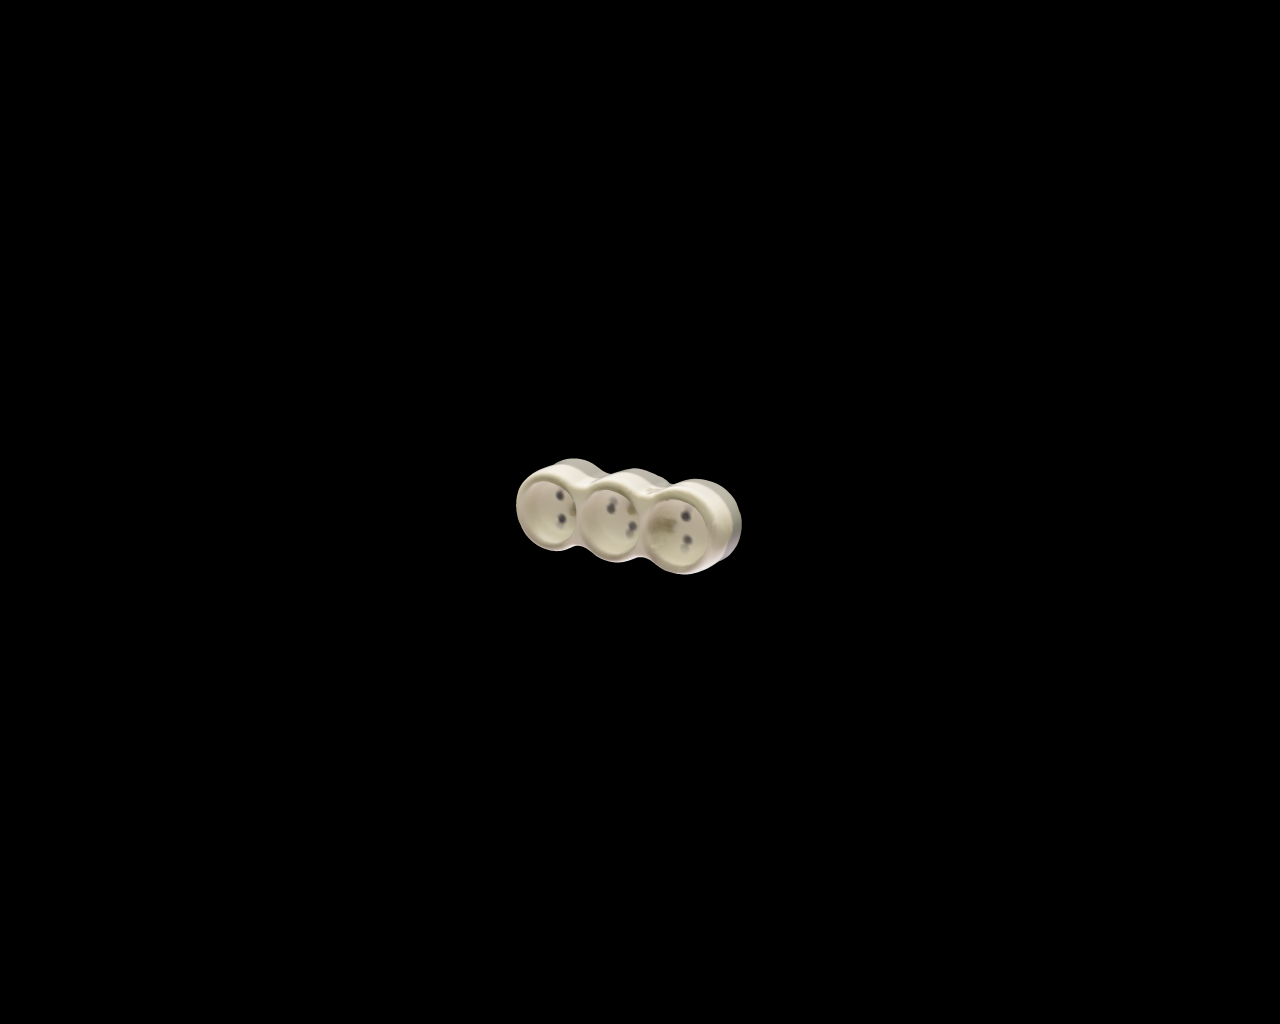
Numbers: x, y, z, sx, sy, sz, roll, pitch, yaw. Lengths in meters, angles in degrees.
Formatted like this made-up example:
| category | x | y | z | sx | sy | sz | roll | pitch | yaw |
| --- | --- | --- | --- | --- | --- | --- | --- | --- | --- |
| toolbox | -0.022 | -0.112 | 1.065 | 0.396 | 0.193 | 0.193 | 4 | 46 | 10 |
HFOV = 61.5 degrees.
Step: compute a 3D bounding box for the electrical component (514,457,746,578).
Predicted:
| category | x | y | z | sx | sy | sz | roll | pitch | yaw |
| --- | --- | --- | --- | --- | --- | --- | --- | --- | --- |
| electrical component | 0.001 | -0.003 | 0.650 | 0.138 | 0.052 | 0.074 | 9 | 19 | 29 |
